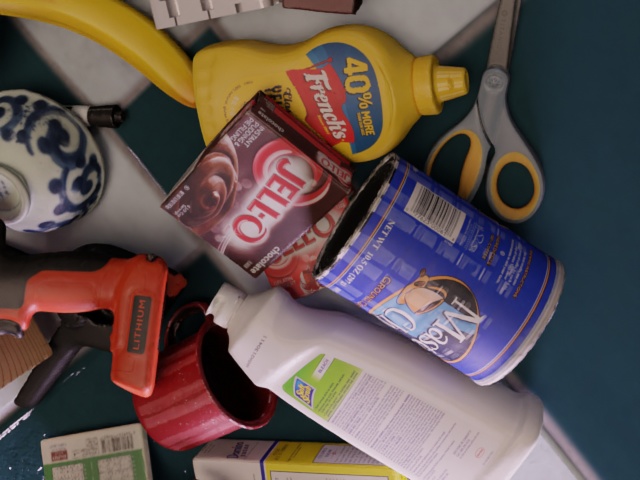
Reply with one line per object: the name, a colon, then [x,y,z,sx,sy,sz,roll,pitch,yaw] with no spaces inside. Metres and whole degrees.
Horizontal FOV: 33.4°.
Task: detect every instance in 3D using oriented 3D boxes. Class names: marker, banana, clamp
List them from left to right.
marker: [-0.210,-0.098,0.849,0.121,0.020,0.020,2,108,18]
clamp: [-0.203,0.064,0.891,0.210,0.036,0.164,-5,108,24]
banana: [-0.172,-0.156,0.788,0.197,0.037,0.069,17,72,-11]

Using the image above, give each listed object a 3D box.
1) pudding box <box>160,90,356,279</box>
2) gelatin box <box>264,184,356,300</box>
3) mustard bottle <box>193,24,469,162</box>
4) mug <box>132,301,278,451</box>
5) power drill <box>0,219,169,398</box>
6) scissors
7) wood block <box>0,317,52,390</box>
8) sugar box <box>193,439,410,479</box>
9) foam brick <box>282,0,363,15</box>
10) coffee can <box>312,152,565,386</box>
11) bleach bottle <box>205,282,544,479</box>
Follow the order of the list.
pudding box: [-0.044,-0.037,0.751,0.090,0.039,0.114,38,127,-14]
gelatin box: [-0.005,0.001,0.807,0.089,0.030,0.073,-20,101,23]
mustard bottle: [0.010,-0.101,0.753,0.192,0.058,0.096,-4,108,19]
mug: [-0.097,0.107,0.849,0.082,0.093,0.117,-28,67,29]
power drill: [-0.211,0.067,0.786,0.187,0.057,0.184,9,86,-7]
scissors: [0.136,-0.095,0.736,0.096,0.016,0.202,28,115,6]
wood block: [-0.339,0.107,0.902,0.206,0.090,0.090,-25,96,34]
sugar box: [-0.012,0.213,0.873,0.176,0.048,0.093,0,107,23]
foam brick: [0.005,-0.195,0.721,0.051,0.053,0.078,7,111,5]
coffee can: [0.080,0.020,0.732,0.140,0.102,0.103,33,115,-7]
bleach bottle: [0.033,0.101,0.794,0.251,0.068,0.103,31,117,0]
